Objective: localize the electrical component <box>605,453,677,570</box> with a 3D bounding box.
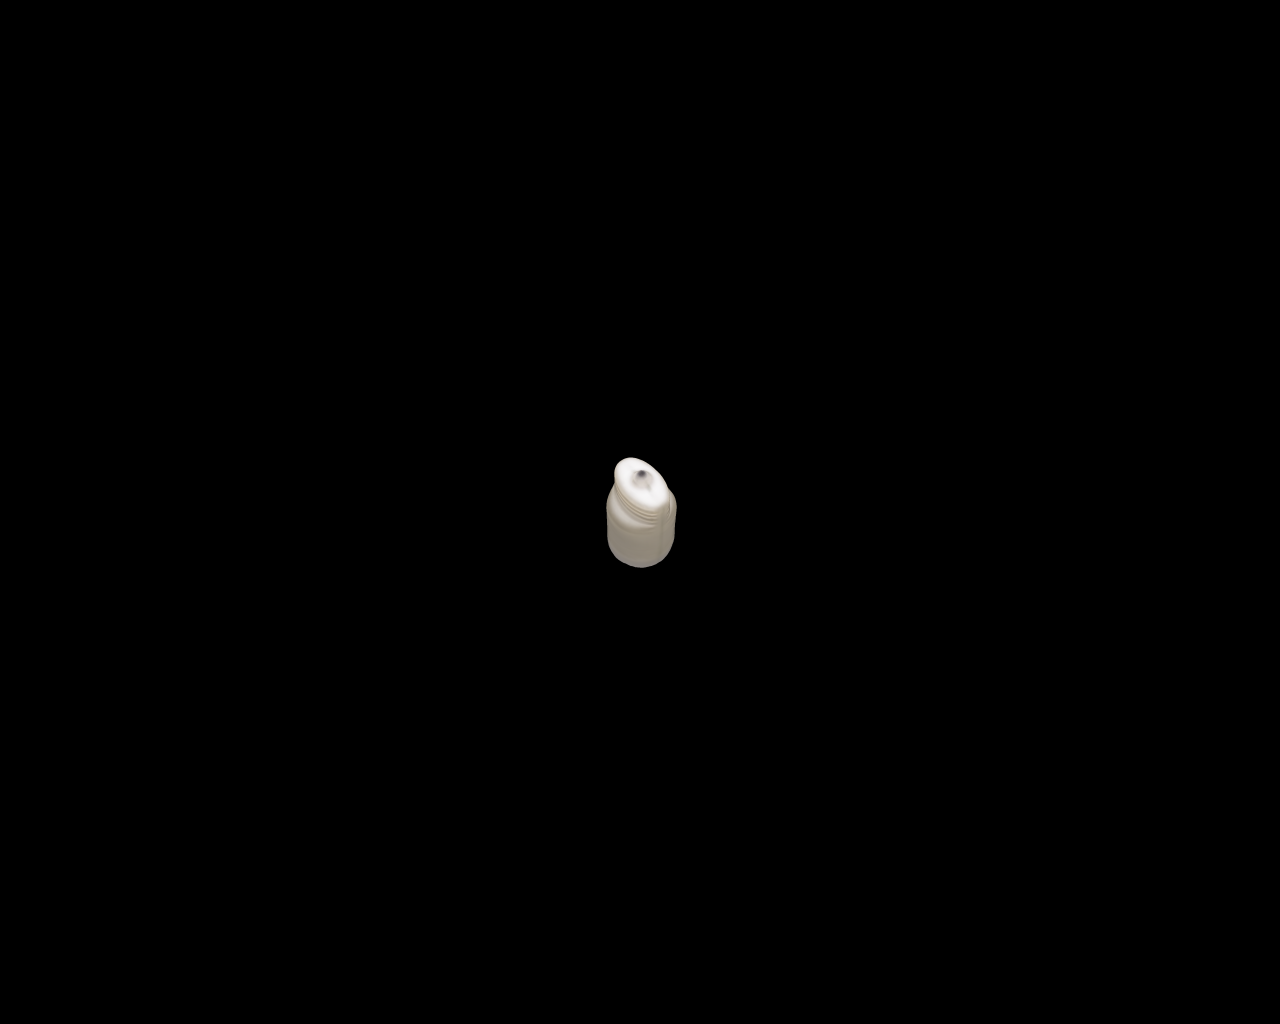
[{"bbox_3d":[0.001,-0.003,0.650,0.043,0.043,0.080,0,-31,0],"label":"electrical component"}]
